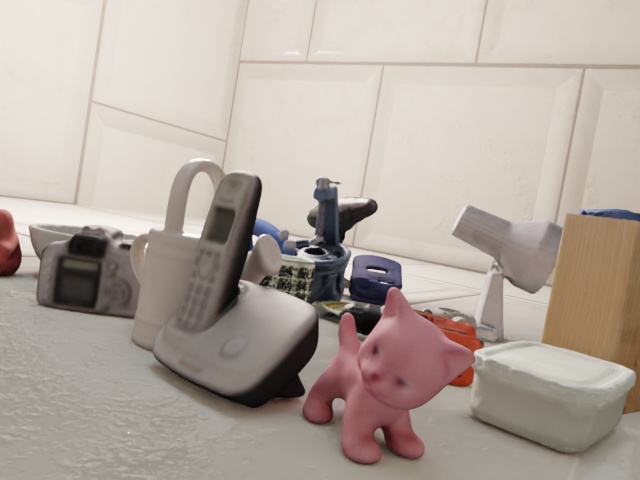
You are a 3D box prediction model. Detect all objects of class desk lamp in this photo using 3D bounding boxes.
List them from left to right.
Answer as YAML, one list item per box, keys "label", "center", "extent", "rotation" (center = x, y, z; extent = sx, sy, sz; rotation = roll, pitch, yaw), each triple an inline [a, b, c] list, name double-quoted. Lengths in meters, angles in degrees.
- label: "desk lamp"
  center: [0.285, 0.056, 0.950]
  extent: [0.203, 0.213, 0.118]
  rotation: [10, 3, 9]

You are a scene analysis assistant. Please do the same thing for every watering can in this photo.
- label: "watering can"
  center: [-0.122, 0.014, 0.592]
  extent: [0.172, 0.194, 0.101]
  rotation: [10, 3, 4]

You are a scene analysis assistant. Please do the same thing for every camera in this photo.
- label: "camera"
  center: [-0.257, 0.033, 0.719]
  extent: [0.143, 0.101, 0.137]
  rotation: [9, 3, -6]

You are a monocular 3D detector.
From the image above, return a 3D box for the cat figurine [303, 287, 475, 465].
- label: "cat figurine"
  center: [0.046, 0.090, 0.412]
  extent: [0.067, 0.118, 0.127]
  rotation: [8, 3, -29]

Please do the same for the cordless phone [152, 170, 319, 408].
- label: "cordless phone"
  center: [-0.063, 0.034, 0.485]
  extent: [0.147, 0.185, 0.094]
  rotation: [12, 4, 41]

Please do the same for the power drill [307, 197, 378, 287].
- label: "power drill"
  center: [0.042, 0.000, 1.326]
  extent: [0.076, 0.208, 0.228]
  rotation: [8, 3, -35]

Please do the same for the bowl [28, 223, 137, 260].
- label: "bowl"
  center: [-0.352, 0.023, 0.864]
  extent: [0.167, 0.075, 0.167]
  rotation: [10, 3, 0]

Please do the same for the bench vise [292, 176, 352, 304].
- label: "bench vise"
  center: [-0.003, 0.002, 1.007]
  extent: [0.121, 0.220, 0.207]
  rotation: [10, 3, 2]

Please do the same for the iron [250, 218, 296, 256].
- label: "iron"
  center: [-0.093, 0.032, 0.887]
  extent: [0.119, 0.141, 0.257]
  rotation: [7, 4, -41]

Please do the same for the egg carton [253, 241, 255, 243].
- label: "egg carton"
  center: [-0.141, 0.041, 1.289]
  extent: [0.151, 0.069, 0.107]
  rotation: [7, 4, -38]

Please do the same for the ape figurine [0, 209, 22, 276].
- label: "ape figurine"
  center: [-0.446, 0.002, 0.788]
  extent: [0.077, 0.092, 0.076]
  rotation: [12, 4, 37]

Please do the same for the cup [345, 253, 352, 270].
- label: "cup"
  center: [0.004, 0.058, 1.174]
  extent: [0.118, 0.095, 0.091]
  rotation: [7, 4, -42]

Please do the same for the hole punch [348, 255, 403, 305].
- label: "hole punch"
  center: [0.114, 0.080, 1.151]
  extent: [0.108, 0.091, 0.101]
  rotation: [10, 3, 0]
